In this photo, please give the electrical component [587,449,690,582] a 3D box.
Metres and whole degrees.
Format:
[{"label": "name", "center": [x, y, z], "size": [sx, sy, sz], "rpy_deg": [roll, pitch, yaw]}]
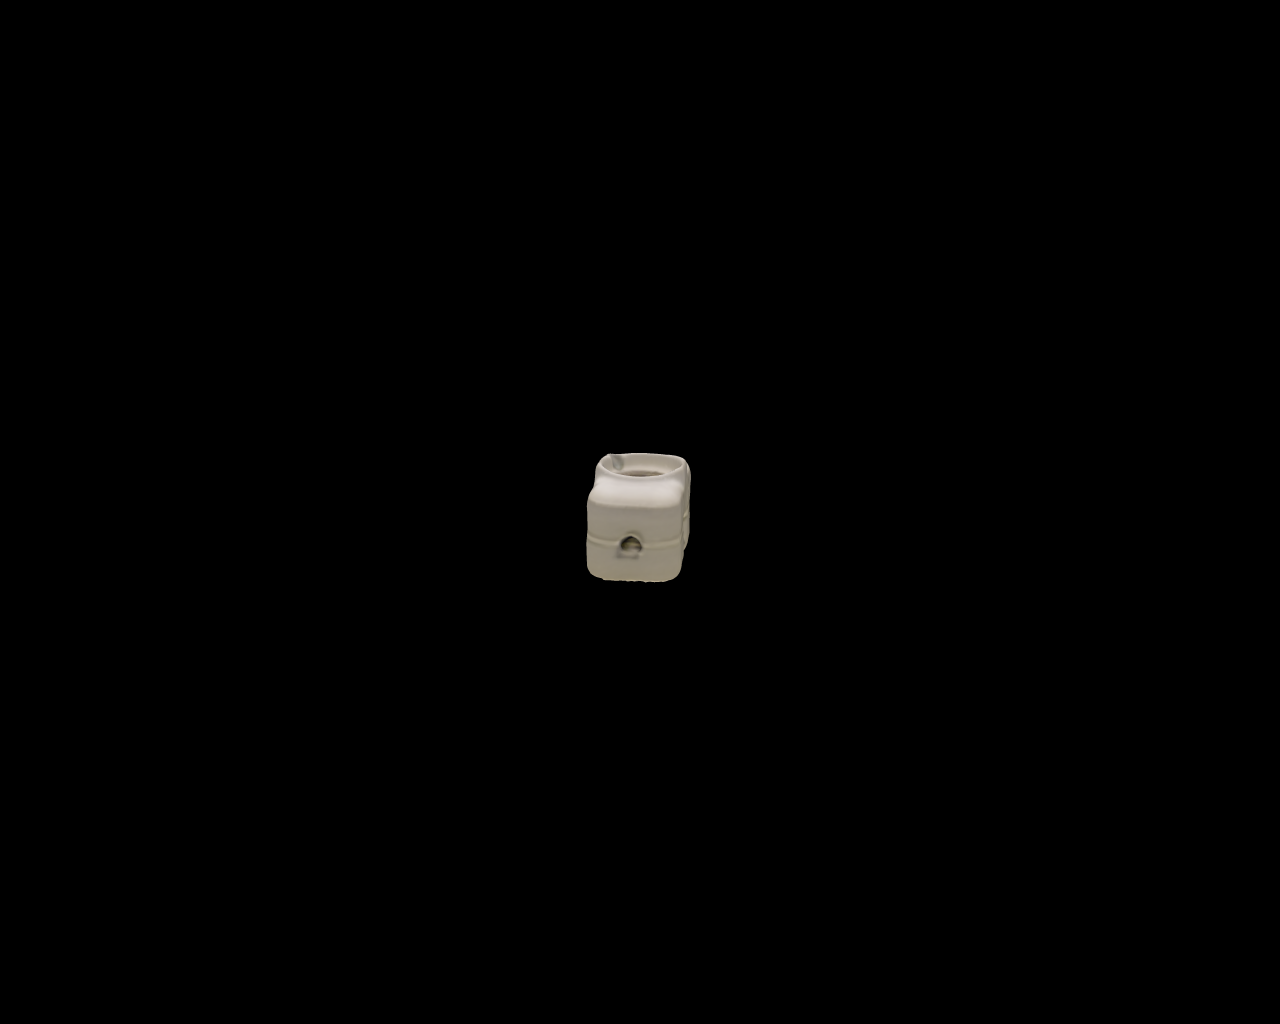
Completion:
[{"label": "electrical component", "center": [0.001, -0.003, 0.650], "size": [0.054, 0.059, 0.095], "rpy_deg": [2, 18, 7]}]
